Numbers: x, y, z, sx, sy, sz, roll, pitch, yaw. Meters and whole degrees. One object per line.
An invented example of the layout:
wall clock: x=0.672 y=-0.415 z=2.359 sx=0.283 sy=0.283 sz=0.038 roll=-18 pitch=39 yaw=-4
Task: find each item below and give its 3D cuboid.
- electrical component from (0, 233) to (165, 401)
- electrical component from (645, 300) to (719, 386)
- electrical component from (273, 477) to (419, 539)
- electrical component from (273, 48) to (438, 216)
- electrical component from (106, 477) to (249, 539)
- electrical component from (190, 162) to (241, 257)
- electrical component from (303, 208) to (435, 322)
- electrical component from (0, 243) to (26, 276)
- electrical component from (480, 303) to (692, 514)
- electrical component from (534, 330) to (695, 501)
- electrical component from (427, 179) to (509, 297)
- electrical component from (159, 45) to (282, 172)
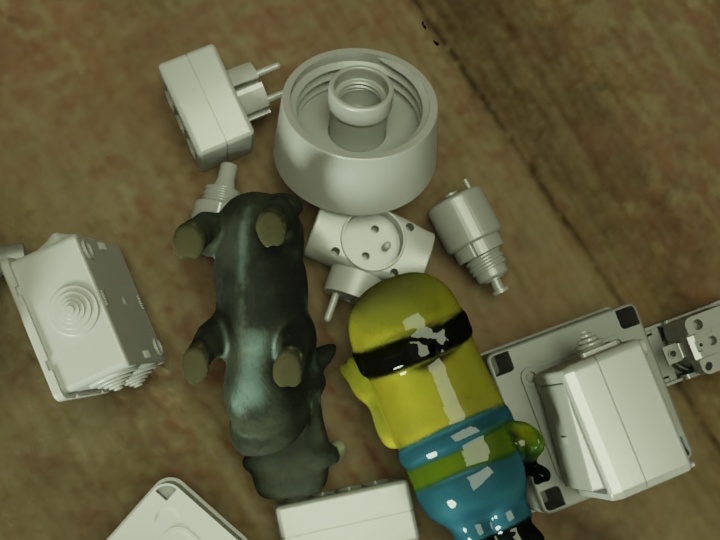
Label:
electrical component: x=-0.164 y=0.028 z=0.652 sx=0.048 sy=0.100 sz=0.099 roll=-24 pitch=85 yaw=3
electrical component: x=0.228 y=0.047 z=0.715 sx=0.081 sy=0.064 sz=0.042 roll=-20 pitch=85 yaw=-10
electrical component: x=-0.006 y=0.176 z=0.674 sx=0.083 sy=0.047 sz=0.075 roll=-10 pitch=83 yaw=-9
electrical component: x=-0.001 y=-0.095 z=0.688 sx=0.108 sy=0.060 sz=0.108 roll=2 pitch=54 yaw=-3
electrical component: x=-0.102 y=0.189 z=0.655 sx=0.113 sy=0.057 sz=0.078 roll=41 pitch=79 yaw=0
electrical component: x=-0.092 y=-0.040 z=0.703 sx=0.035 sy=0.035 sz=0.061 roll=12 pitch=77 yaw=-5
electrical component: x=0.000 y=0.000 z=0.703 sx=0.077 sy=0.044 sz=0.079 roll=20 pitch=79 yaw=-4
electrical component: x=-0.242 y=-0.004 z=0.674 sx=0.062 sy=0.048 sz=0.048 roll=-10 pitch=83 yaw=-15
electrical component: x=0.142 y=0.089 z=0.701 sx=0.109 sy=0.056 sz=0.108 roll=-19 pitch=84 yaw=-10
electrical component: x=0.143 y=0.084 z=0.640 sx=0.061 sy=0.061 sz=0.096 roll=-20 pitch=84 yaw=-9
electrical component: x=0.076 y=-0.019 z=0.717 sx=0.040 sy=0.040 sz=0.078 roll=-26 pitch=85 yaw=-10
electrical component: x=-0.084 y=-0.113 z=0.708 sx=0.077 sy=0.047 sz=0.065 roll=-24 pitch=85 yaw=-10
